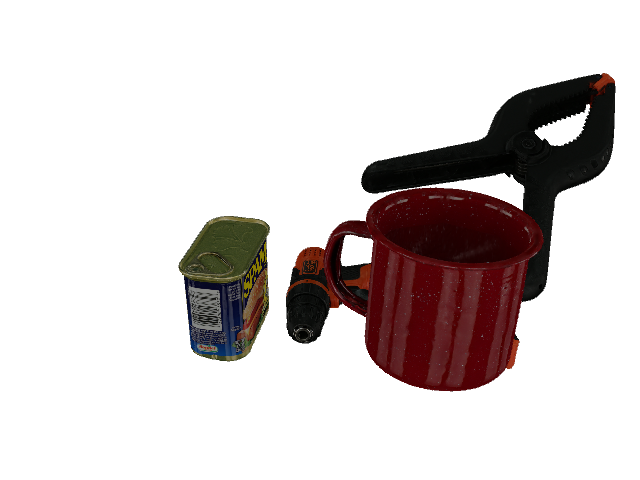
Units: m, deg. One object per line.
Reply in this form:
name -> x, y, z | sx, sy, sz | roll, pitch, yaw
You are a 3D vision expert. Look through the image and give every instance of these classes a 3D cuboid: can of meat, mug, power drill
can of meat -> -0.078, 0.040, 0.901 | 0.057, 0.084, 0.102 | 6, 30, 11
mug -> 0.056, 0.024, 0.580 | 0.117, 0.081, 0.093 | 13, 29, 17
power drill -> 0.054, 0.061, 1.240 | 0.187, 0.057, 0.184 | 0, 28, 4

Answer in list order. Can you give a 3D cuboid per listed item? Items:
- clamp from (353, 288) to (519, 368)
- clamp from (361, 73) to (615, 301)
clamp -> 0.129, 0.071, 1.051 | 0.172, 0.039, 0.120 | 26, 39, 31
clamp -> 0.159, -0.052, 0.800 | 0.209, 0.165, 0.036 | -34, -32, -19
